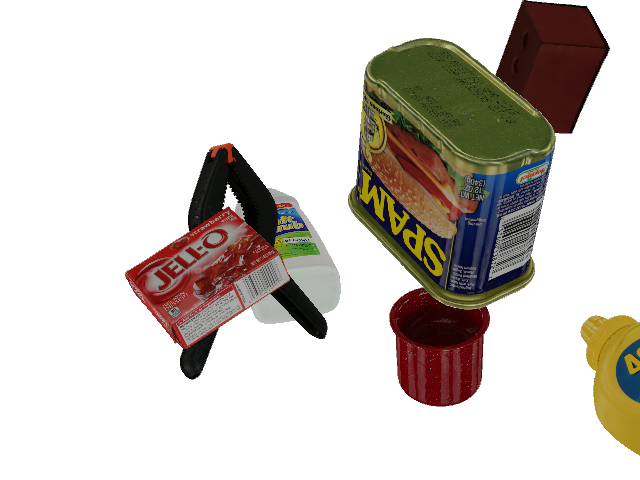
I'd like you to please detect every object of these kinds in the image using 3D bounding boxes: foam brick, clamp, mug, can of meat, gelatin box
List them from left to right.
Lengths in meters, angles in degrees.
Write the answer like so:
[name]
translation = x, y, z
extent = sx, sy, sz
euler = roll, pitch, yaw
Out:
[gelatin box]
translation = -0.077, 0.024, 0.722
extent = 0.089, 0.030, 0.073
euler = -33, 41, -15
[clamp]
translation = -0.067, 0.015, 0.998
extent = 0.164, 0.210, 0.036
euler = -5, 0, -40
[mug]
translation = 0.116, 0.095, 1.023
extent = 0.093, 0.081, 0.117
euler = 5, 37, 14
[can of meat]
translation = 0.059, -0.033, 0.496
extent = 0.057, 0.084, 0.102
euler = -22, 48, -24
[foam brick]
translation = 0.161, -0.122, 0.757
extent = 0.051, 0.053, 0.078
euler = 1, -45, -13

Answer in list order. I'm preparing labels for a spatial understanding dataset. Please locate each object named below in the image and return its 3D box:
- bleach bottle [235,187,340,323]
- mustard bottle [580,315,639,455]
[bleach bottle]
translation = -0.056, 0.001, 1.235
extent = 0.102, 0.068, 0.251
euler = -8, 29, -13
[mustard bottle]
translation = 0.216, 0.096, 0.616
extent = 0.096, 0.058, 0.192
euler = -19, 31, -18
